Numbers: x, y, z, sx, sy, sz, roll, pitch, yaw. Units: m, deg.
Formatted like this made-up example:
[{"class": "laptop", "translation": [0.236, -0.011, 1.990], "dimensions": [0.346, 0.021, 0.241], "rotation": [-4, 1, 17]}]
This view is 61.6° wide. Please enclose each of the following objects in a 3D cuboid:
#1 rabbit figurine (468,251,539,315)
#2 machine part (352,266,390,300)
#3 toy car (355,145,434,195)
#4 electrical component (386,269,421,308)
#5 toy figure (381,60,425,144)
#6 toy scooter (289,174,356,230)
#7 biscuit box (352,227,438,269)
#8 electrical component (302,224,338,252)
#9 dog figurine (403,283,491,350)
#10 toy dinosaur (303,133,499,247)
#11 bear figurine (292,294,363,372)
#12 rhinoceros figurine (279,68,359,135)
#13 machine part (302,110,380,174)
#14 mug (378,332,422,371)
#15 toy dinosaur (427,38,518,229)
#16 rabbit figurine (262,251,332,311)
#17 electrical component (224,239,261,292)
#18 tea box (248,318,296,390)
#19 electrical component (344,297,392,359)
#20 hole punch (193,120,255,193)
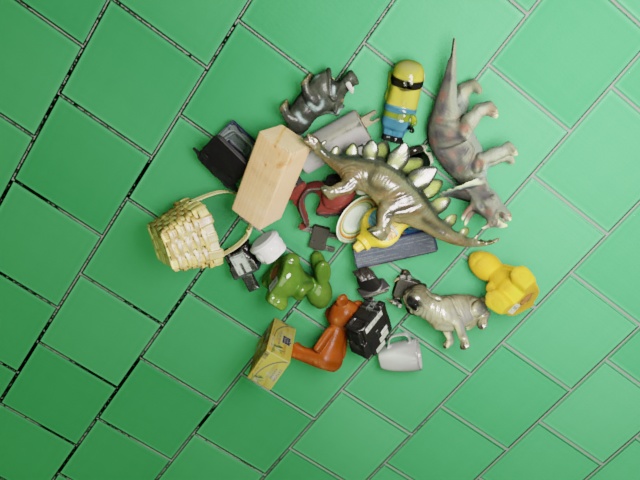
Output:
[{"class": "rabbit figurine", "translation": [0.437, 0.088, 1.287], "dimensions": [0.162, 0.173, 0.121], "rotation": [8, 119, -49]}, {"class": "machine part", "translation": [0.124, 0.107, 1.322], "dimensions": [0.084, 0.039, 0.138], "rotation": [-18, 149, 13]}, {"class": "toy car", "translation": [0.168, -0.160, 1.231], "dimensions": [0.202, 0.056, 0.073], "rotation": [-21, 104, -11]}, {"class": "electrical component", "translation": [0.212, 0.126, 1.352], "dimensions": [0.078, 0.045, 0.102], "rotation": [20, 109, -4]}, {"class": "toy figure", "translation": [0.182, -0.300, 1.178], "dimensions": [0.082, 0.089, 0.180], "rotation": [11, 108, -10]}, {"class": "toy scooter", "translation": [-0.004, -0.087, 1.269], "dimensions": [0.184, 0.075, 0.135], "rotation": [1, 110, 5]}, {"class": "biscuit box", "translation": [0.181, 0.015, 1.306], "dimensions": [0.203, 0.059, 0.062], "rotation": [-12, 108, 7]}, {"class": "electrical component", "translation": [-0.003, -0.004, 1.325], "dimensions": [0.094, 0.021, 0.063], "rotation": [15, 110, -4]}, {"class": "dog figurine", "translation": [0.312, 0.153, 1.324], "dimensions": [0.190, 0.172, 0.121], "rotation": [49, 148, -7]}, {"class": "toy dinosaur", "translation": [0.166, -0.091, 1.152], "dimensions": [0.471, 0.105, 0.198], "rotation": [37, 98, -10]}, {"class": "bear figurine", "translation": [0.024, 0.229, 1.371], "dimensions": [0.132, 0.120, 0.195], "rotation": [11, 83, 41]}, {"class": "rhinoceros figurine", "translation": [-0.003, -0.311, 1.189], "dimensions": [0.190, 0.073, 0.112], "rotation": [-38, 103, 14]}, {"class": "machine part", "translation": [0.025, -0.221, 1.218], "dimensions": [0.243, 0.079, 0.079], "rotation": [-29, 106, 11]}, {"class": "mug", "translation": [0.204, 0.294, 1.396], "dimensions": [0.107, 0.081, 0.109], "rotation": [-13, 114, 15]}, {"class": "toy dinosaur", "translation": [0.312, -0.217, 1.196], "dimensions": [0.192, 0.131, 0.404], "rotation": [-29, 100, 11]}, {"class": "rabbit figurine", "translation": [-0.038, 0.102, 1.334], "dimensions": [0.170, 0.121, 0.159], "rotation": [26, 102, -26]}, {"class": "electrical component", "translation": [-0.186, 0.066, 1.342], "dimensions": [0.075, 0.048, 0.119], "rotation": [-26, 107, 11]}, {"class": "tea box", "translation": [-0.119, 0.282, 1.352], "dimensions": [0.068, 0.170, 0.098], "rotation": [31, 109, -9]}, {"class": "electrical component", "translation": [0.123, 0.227, 1.343], "dimensions": [0.058, 0.115, 0.134], "rotation": [21, 141, 38]}, {"class": "hole punch", "translation": [-0.206, -0.197, 1.239], "dimensions": [0.142, 0.092, 0.116], "rotation": [43, 136, -15]}]
